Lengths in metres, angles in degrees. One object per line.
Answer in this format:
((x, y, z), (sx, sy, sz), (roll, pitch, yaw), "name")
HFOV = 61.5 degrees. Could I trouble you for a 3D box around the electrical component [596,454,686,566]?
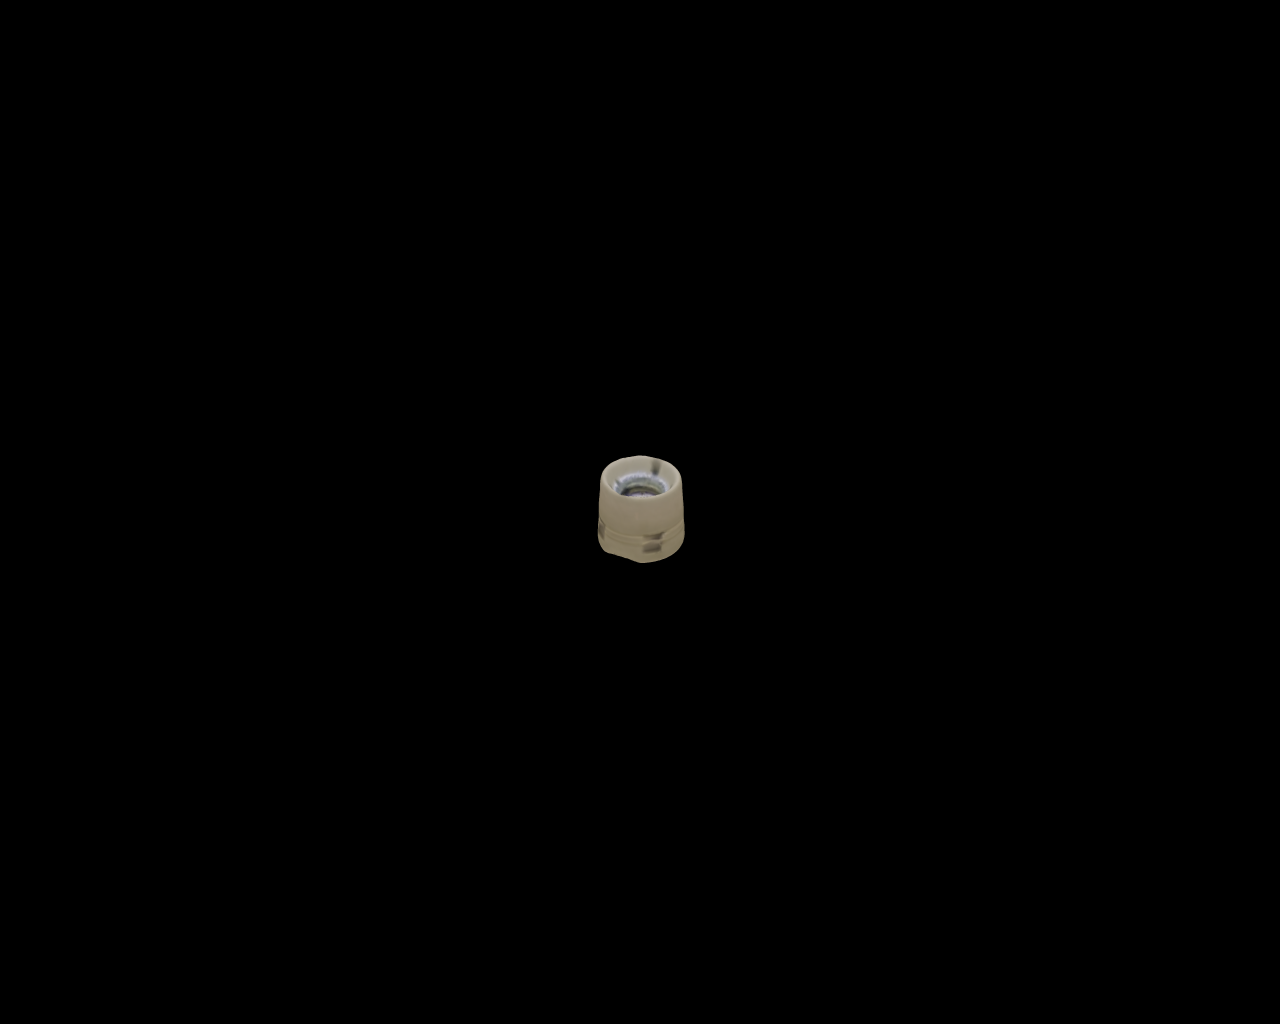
((0.001, -0.003, 0.650), (0.055, 0.047, 0.055), (0, 36, 0), "electrical component")
